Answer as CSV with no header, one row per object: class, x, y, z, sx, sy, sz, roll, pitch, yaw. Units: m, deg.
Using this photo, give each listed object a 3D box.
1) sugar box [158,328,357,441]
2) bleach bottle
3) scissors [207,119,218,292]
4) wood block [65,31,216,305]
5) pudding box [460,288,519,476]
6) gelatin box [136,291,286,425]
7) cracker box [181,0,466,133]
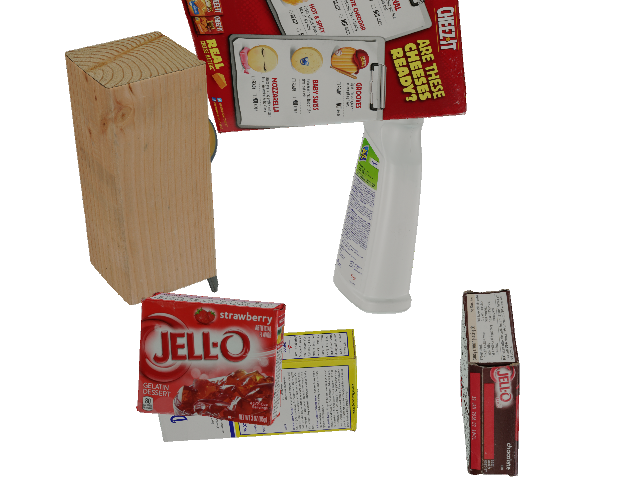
sugar box,-0.056,0.128,0.940,0.176,0.093,0.048,-1,36,2
bleach bottle,0.073,-0.054,1.151,0.068,0.251,0.103,-1,22,-26
scissors,-0.127,-0.053,1.162,0.096,0.202,0.016,-34,13,-38
wood block,-0.153,-0.061,0.922,0.090,0.206,0.090,-19,37,-28
pudding box,0.120,0.098,0.758,0.039,0.090,0.113,-1,24,5
gelatin box,-0.068,0.073,0.665,0.089,0.073,0.030,5,6,11
cracker box,0.005,-0.177,0.865,0.214,0.164,0.072,-4,42,9
